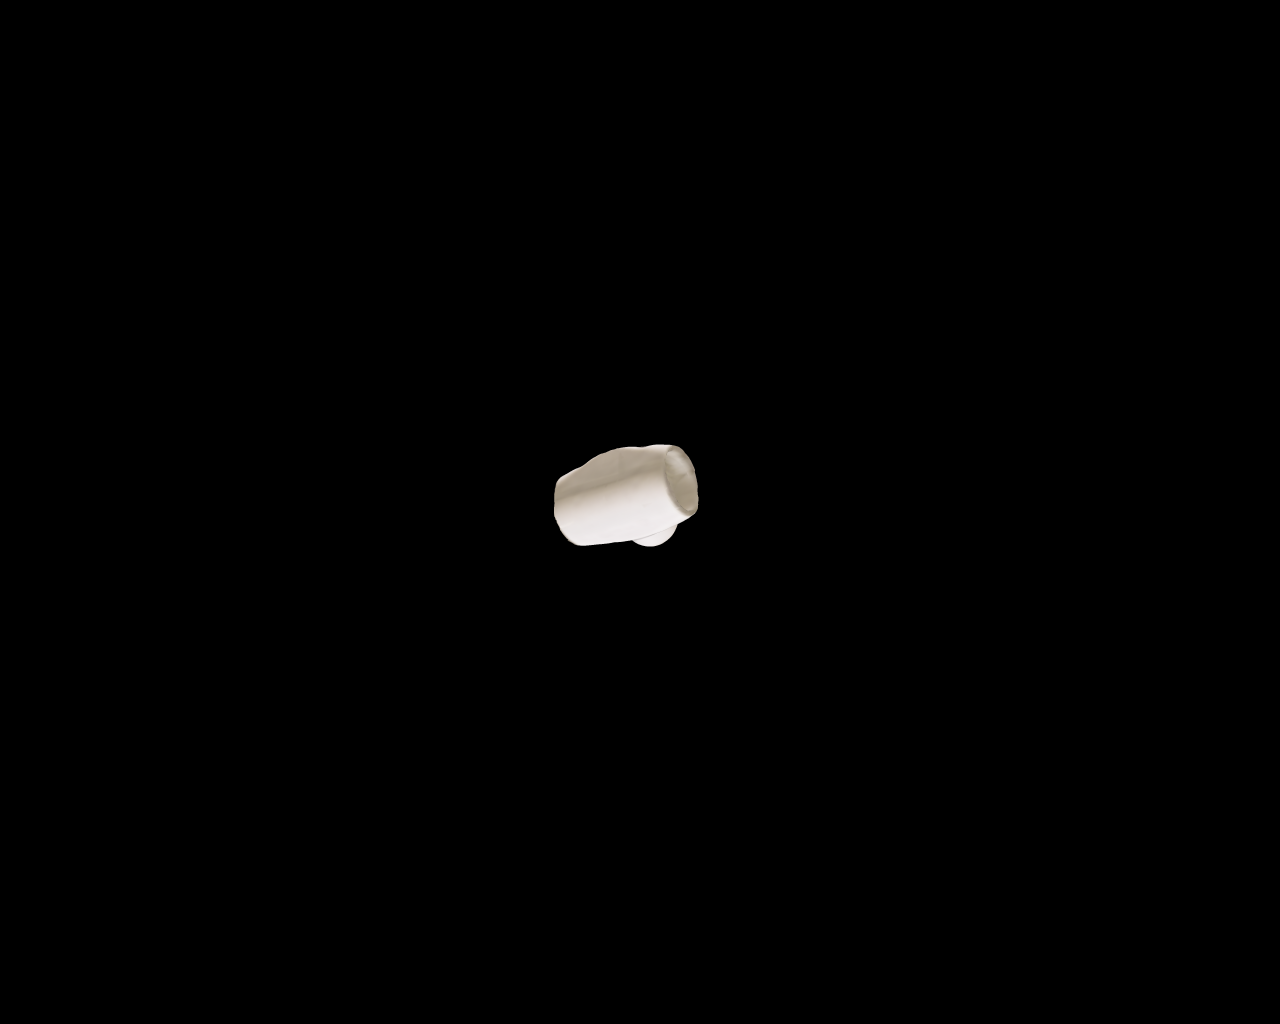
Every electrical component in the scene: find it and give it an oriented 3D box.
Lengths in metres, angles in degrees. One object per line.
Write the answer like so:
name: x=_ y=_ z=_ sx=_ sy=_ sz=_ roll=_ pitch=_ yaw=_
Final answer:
electrical component: x=0.001 y=-0.003 z=0.650 sx=0.077 sy=0.044 sz=0.079 roll=-15 pitch=-32 yaw=27
